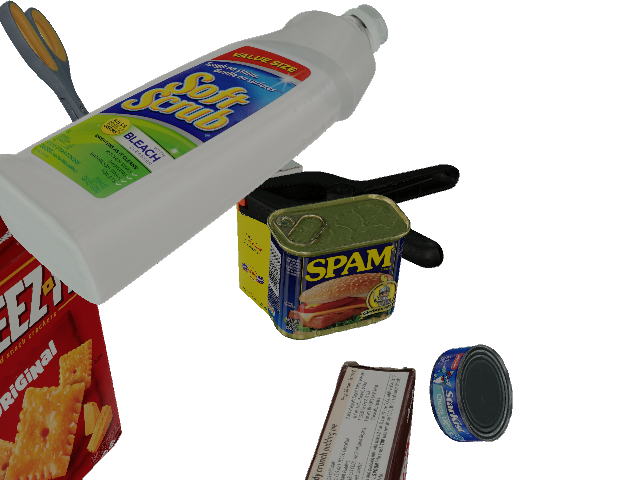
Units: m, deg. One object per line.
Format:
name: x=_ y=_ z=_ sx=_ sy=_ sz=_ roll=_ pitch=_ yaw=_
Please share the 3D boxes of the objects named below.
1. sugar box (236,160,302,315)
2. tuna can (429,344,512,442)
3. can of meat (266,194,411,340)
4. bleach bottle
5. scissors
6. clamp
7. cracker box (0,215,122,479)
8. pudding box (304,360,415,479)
sugar box: x=-0.058 y=-0.011 z=1.189 sx=0.048 sy=0.176 sz=0.093 roll=-16 pitch=28 yaw=-26
tuna can: x=0.135 y=0.137 z=0.955 sx=0.034 sy=0.086 sz=0.085 roll=-12 pitch=-8 yaw=41
can of meat: x=0.011 y=0.020 z=0.791 sx=0.102 sy=0.084 sz=0.057 roll=-11 pitch=38 yaw=-21
bleach bottle: x=-0.062 y=-0.070 z=0.625 sx=0.250 sy=0.068 sz=0.103 roll=-38 pitch=53 yaw=-25
scissors: x=-0.216 y=-0.126 z=0.940 sx=0.016 sy=0.201 sz=0.096 roll=-28 pitch=26 yaw=10
clamp: x=0.028 y=-0.036 z=0.993 sx=0.210 sy=0.036 sz=0.164 roll=8 pitch=31 yaw=17
cracker box: x=-0.222 y=0.101 z=0.745 sx=0.072 sy=0.214 sz=0.164 roll=13 pitch=36 yaw=23
pudding box: x=0.016 y=0.118 z=0.466 sx=0.039 sy=0.090 sz=0.113 roll=7 pitch=23 yaw=7
